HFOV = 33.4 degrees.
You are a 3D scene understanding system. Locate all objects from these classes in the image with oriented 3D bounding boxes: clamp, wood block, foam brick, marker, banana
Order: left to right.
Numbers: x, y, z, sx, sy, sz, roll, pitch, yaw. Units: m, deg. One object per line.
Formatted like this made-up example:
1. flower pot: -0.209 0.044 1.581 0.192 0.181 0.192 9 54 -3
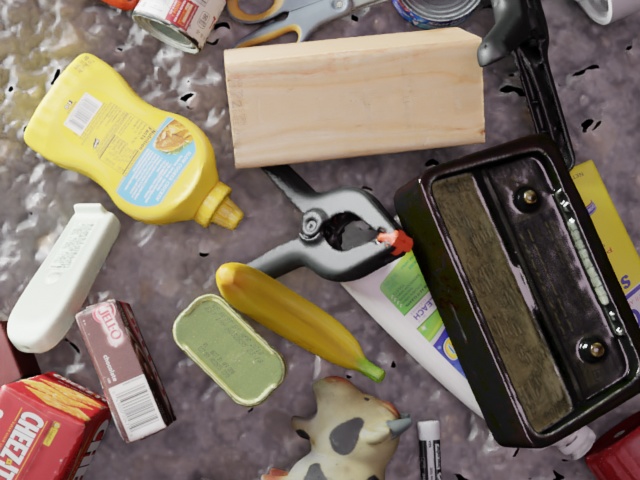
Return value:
1. foam brick: -0.269 0.100 0.877 0.053 0.078 0.051 -22 87 -5
2. banana: -0.024 0.060 0.872 0.197 0.070 0.037 34 75 -38
3. clamp: -0.006 0.001 0.886 0.172 0.039 0.120 19 94 39
4. wood block: 0.026 -0.121 0.898 0.206 0.091 0.090 -6 106 -4
5. marker: 0.096 0.216 0.911 0.020 0.020 0.121 -2 84 -3
6. clamp: 0.166 -0.177 0.897 0.036 0.164 0.210 -17 58 25

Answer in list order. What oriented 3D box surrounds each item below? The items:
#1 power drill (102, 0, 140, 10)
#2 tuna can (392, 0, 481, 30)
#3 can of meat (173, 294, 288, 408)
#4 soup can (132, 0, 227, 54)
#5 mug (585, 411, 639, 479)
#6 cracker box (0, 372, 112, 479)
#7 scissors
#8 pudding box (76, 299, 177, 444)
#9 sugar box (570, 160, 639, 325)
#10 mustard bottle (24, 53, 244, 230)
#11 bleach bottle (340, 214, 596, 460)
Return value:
1. power drill: -0.206 -0.316 0.937 0.184 0.057 0.187 27 86 -3
2. tuna can: 0.105 -0.232 0.953 0.086 0.034 0.086 0 84 -3
3. can of meat: -0.074 0.092 0.884 0.102 0.084 0.057 44 82 2
4. soup can: -0.111 -0.222 0.924 0.068 0.068 0.102 26 84 0
5. mug: 0.284 0.187 0.895 0.117 0.093 0.081 -30 80 -36
6. cracker box: -0.227 0.189 0.801 0.072 0.214 0.164 27 83 -2
7. scissors: 0.002 -0.218 0.938 0.202 0.016 0.096 -31 79 6
8. pudding box: -0.157 0.106 0.876 0.039 0.090 0.113 -21 86 -3
9. sugar box: 0.229 0.030 0.924 0.093 0.048 0.176 -25 84 -5
10. mustard bottle: -0.148 -0.069 0.911 0.191 0.058 0.096 34 84 1
11. bleach bottle: 0.138 0.085 0.907 0.251 0.068 0.102 43 84 0
